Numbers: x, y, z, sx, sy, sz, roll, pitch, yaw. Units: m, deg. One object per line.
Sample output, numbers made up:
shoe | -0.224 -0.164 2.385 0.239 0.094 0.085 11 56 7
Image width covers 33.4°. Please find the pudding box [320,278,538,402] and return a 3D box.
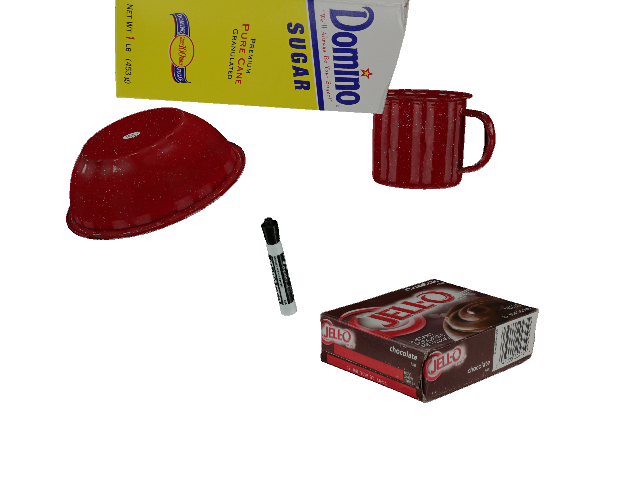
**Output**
pudding box | 0.069 0.060 0.679 0.113 0.039 0.090 -11 20 -42

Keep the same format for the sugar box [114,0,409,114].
sugar box | -0.039 -0.129 0.670 0.176 0.048 0.093 4 -40 -7

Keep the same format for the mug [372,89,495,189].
mug | 0.099 -0.090 0.951 0.117 0.081 0.093 6 13 23

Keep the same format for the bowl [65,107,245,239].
bowl | -0.147 -0.066 0.893 0.162 0.055 0.162 -15 29 8

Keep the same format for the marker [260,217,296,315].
marker | -0.047 0.029 1.196 0.020 0.121 0.020 -9 27 5
